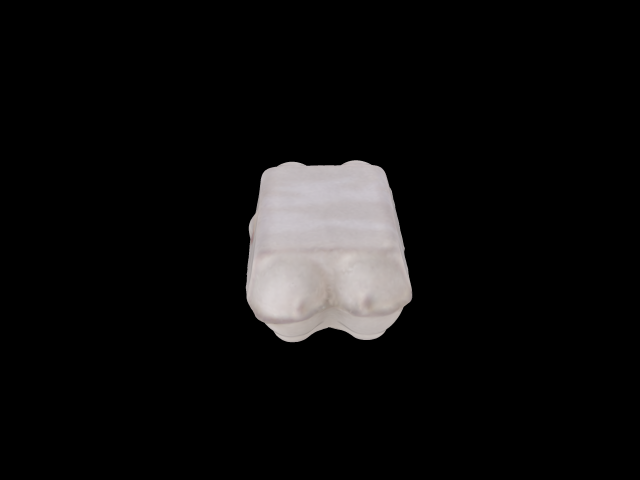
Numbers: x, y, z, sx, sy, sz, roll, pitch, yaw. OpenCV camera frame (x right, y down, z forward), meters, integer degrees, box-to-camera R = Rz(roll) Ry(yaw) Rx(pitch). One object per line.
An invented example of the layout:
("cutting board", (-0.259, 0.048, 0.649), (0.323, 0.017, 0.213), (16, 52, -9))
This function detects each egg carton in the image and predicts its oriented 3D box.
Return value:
("egg carton", (0.004, 0.001, 0.400), (0.107, 0.069, 0.150), (-2, 40, -2))
